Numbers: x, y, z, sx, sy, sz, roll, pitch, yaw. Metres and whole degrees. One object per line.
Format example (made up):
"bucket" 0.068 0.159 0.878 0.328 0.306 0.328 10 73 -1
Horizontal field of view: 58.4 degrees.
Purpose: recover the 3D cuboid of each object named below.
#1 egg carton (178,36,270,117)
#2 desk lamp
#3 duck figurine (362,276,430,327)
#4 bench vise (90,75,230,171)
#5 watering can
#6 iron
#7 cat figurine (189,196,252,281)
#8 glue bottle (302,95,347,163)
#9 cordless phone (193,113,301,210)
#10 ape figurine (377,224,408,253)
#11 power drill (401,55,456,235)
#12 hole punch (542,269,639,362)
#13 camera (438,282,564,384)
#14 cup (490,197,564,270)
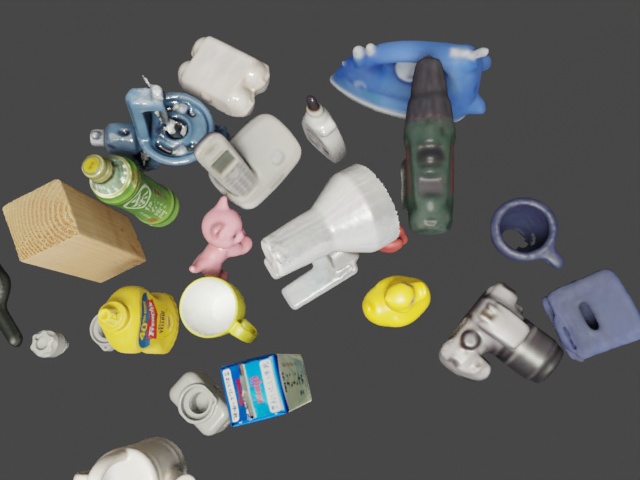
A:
"egg carton" -0.163 -0.274 0.965 0.150 0.069 0.107 28 84 13
"desk lamp" 0.007 0.003 0.810 0.203 0.214 0.118 -33 76 0
"duck figurine" 0.112 0.087 0.843 0.104 0.086 0.077 -18 76 4
"bench vise" -0.261 -0.164 0.879 0.207 0.220 0.121 -22 76 3
"watering can" -0.257 0.333 0.788 0.173 0.194 0.101 -22 76 3
"iron" 0.134 -0.266 0.885 0.258 0.141 0.119 7 79 9
"cat figurine" -0.159 0.002 0.883 0.067 0.118 0.128 33 85 13
"glue bottle" 0.001 -0.176 0.869 0.037 0.173 0.078 -44 76 -2
"cordless phone" -0.112 -0.136 0.870 0.094 0.185 0.147 39 86 14
"ape figurine" 0.095 -0.023 0.865 0.076 0.092 0.078 3 79 9
"power drill" 0.152 -0.112 0.816 0.075 0.208 0.230 -2 78 8
"hole punch" 0.379 0.107 0.799 0.101 0.091 0.108 -25 76 3
"camera" 0.258 0.149 0.802 0.136 0.101 0.143 37 86 14
"cup" 0.298 0.002 0.830 0.092 0.095 0.117 -43 76 -2
